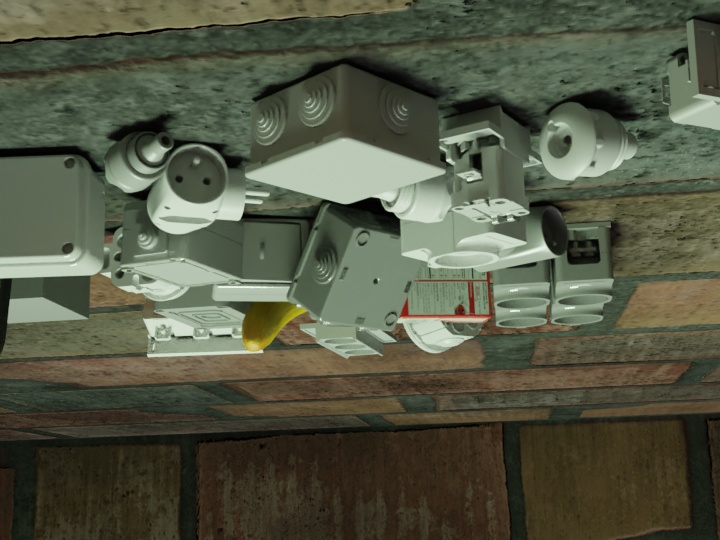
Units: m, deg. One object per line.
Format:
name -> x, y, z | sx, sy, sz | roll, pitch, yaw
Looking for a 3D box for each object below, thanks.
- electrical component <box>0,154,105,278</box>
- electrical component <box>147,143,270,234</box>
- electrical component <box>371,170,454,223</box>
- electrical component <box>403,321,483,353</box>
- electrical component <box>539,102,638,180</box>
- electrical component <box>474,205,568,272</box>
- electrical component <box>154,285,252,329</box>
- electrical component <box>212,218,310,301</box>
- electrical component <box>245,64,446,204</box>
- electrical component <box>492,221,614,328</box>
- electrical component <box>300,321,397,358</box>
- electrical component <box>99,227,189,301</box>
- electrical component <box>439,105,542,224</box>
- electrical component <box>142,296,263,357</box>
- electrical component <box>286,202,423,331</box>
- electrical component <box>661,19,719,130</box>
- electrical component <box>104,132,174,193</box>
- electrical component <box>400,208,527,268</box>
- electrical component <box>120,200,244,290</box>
electrical component -> -0.239, -0.036, 0.743 | 0.113, 0.078, 0.057 | -2, 170, 3
electrical component -> -0.104, -0.054, 0.756 | 0.079, 0.043, 0.077 | 4, 166, -19
electrical component -> 0.032, -0.057, 0.761 | 0.062, 0.043, 0.043 | 6, 165, -25
electrical component -> 0.085, 0.042, 1.109 | 0.080, 0.080, 0.051 | 10, 157, -40
electrical component -> 0.148, -0.080, 0.679 | 0.062, 0.048, 0.048 | -1, 169, -34
electrical component -> 0.119, -0.029, 0.890 | 0.077, 0.043, 0.079 | -13, 162, 39
electrical component -> -0.142, 0.018, 1.032 | 0.078, 0.057, 0.113 | -4, 166, 15
electrical component -> -0.077, -0.009, 0.910 | 0.096, 0.061, 0.061 | 1, 166, -9
electrical component -> -0.009, -0.080, 0.648 | 0.100, 0.048, 0.100 | -14, 162, 43
electrical component -> 0.180, 0.011, 1.026 | 0.105, 0.060, 0.186 | -3, 167, 8
electrical component -> -0.011, 0.057, 1.194 | 0.079, 0.063, 0.121 | -5, 166, 14
electrical component -> -0.177, -0.006, 0.926 | 0.078, 0.058, 0.057 | -6, 163, 19
electrical component -> 0.082, -0.065, 0.689 | 0.042, 0.063, 0.081 | -9, 165, 32
electrical component -> -0.162, 0.047, 1.130 | 0.121, 0.078, 0.063 | -2, 145, 3
electrical component -> 0.000, 0.000, 0.878 | 0.100, 0.099, 0.048 | 11, -163, -42
electrical component -> 0.203, -0.104, 0.585 | 0.081, 0.042, 0.064 | 5, 166, -25
electrical component -> -0.139, -0.073, 0.692 | 0.035, 0.035, 0.061 | 8, 161, -36
electrical component -> 0.079, -0.035, 0.834 | 0.089, 0.055, 0.050 | -13, 162, 41
electrical component -> -0.141, -0.025, 0.835 | 0.062, 0.061, 0.096 | -6, 165, 26
